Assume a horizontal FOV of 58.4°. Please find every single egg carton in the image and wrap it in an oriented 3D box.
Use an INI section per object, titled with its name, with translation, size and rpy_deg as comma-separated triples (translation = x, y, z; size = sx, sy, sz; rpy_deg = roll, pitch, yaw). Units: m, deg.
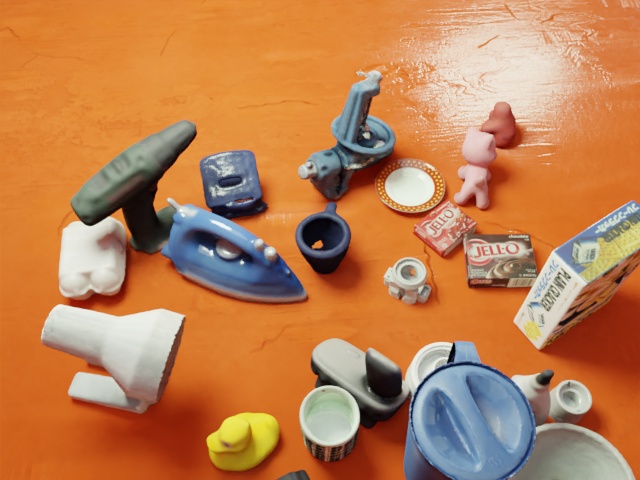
[egg carton]
translation = -0.384, 0.030, 0.976
size = 0.107, 0.069, 0.150
rpy_deg = -10, 56, -5

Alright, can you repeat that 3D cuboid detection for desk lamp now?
[desk lamp]
translation = -0.277, 0.165, 0.796
size = 0.203, 0.214, 0.118
rpy_deg = 8, 57, 7

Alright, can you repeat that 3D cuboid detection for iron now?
[iron]
translation = -0.138, 0.013, 0.937
size = 0.257, 0.141, 0.119
rpy_deg = 21, 59, 15

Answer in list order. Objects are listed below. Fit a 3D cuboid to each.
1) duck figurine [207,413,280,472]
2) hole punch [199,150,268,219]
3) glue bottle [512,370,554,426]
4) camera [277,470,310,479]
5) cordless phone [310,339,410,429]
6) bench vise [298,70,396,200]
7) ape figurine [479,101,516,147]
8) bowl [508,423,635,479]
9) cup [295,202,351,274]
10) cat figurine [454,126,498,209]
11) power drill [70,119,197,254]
[duck figurine]
translation = -0.109, 0.272, 0.796
size = 0.104, 0.086, 0.077
rpy_deg = -20, 58, -11
[hole punch]
translation = -0.158, -0.101, 1.045
size = 0.108, 0.091, 0.101
rpy_deg = -11, 56, -6
[glue bottle]
translation = 0.282, 0.210, 0.774
size = 0.078, 0.173, 0.037
rpy_deg = 12, 57, 10
[camera]
translation = -0.061, 0.364, 0.724
size = 0.137, 0.101, 0.143
rpy_deg = -24, 59, -14
[cordless phone]
translation = 0.056, 0.174, 0.797
size = 0.147, 0.185, 0.094
rpy_deg = 29, 62, 20
[bench vise]
translation = 0.059, -0.179, 1.013
size = 0.121, 0.220, 0.208
rpy_deg = 28, 61, 19
[ape figurine]
translation = 0.351, -0.233, 1.118
size = 0.078, 0.092, 0.076
rpy_deg = -17, 57, -9
[bowl]
translation = 0.319, 0.332, 0.750
size = 0.167, 0.075, 0.167
rpy_deg = -1, 56, 1
[cup]
translation = 0.009, 0.003, 0.967
size = 0.091, 0.095, 0.118
rpy_deg = 9, 57, 8
[cat figurine]
translation = 0.288, -0.140, 1.042
size = 0.067, 0.118, 0.128
rpy_deg = 7, 57, 7
[power drill]
translation = -0.288, -0.078, 0.962
size = 0.230, 0.208, 0.075
rpy_deg = -36, 62, -20
